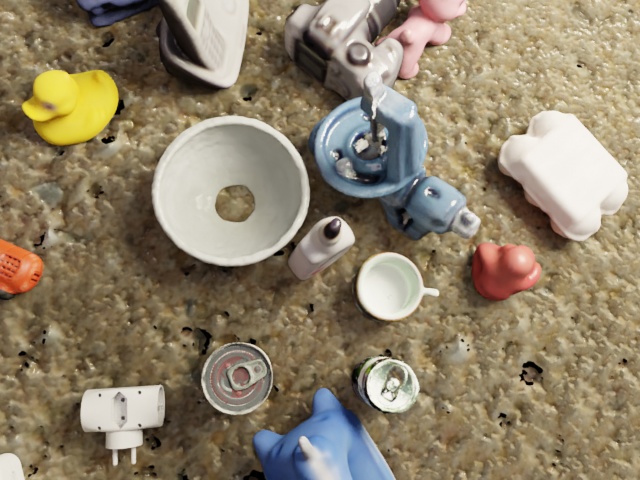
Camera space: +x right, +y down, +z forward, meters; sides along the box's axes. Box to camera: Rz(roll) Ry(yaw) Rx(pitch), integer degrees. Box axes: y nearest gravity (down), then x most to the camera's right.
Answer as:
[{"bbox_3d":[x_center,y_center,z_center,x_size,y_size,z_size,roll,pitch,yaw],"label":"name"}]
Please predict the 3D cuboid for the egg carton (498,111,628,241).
[{"bbox_3d":[0.289,-0.078,0.683,0.107,0.069,0.150,-41,86,-10],"label":"egg carton"}]

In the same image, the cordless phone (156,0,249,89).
[{"bbox_3d":[-0.131,-0.262,0.619,0.094,0.185,0.148,5,80,-4],"label":"cordless phone"}]

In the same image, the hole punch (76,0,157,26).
[{"bbox_3d":[-0.245,-0.322,0.667,0.109,0.091,0.101,-28,83,-9],"label":"hole punch"}]

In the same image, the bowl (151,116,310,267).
[{"bbox_3d":[-0.096,-0.048,0.641,0.167,0.074,0.167,1,80,-5],"label":"bowl"}]

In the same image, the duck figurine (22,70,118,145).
[{"bbox_3d":[-0.281,-0.160,0.638,0.104,0.086,0.077,-38,85,-10],"label":"duck figurine"}]

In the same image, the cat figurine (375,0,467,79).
[{"bbox_3d":[0.130,-0.272,0.679,0.067,0.117,0.128,39,79,3],"label":"cat figurine"}]

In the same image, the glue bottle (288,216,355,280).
[{"bbox_3d":[0.005,0.002,0.591,0.078,0.173,0.037,-38,85,-10],"label":"glue bottle"}]

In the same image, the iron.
[{"bbox_3d":[0.041,0.282,0.562,0.119,0.141,0.258,-34,84,-10],"label":"iron"}]

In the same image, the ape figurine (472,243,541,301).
[{"bbox_3d":[0.213,0.030,0.646,0.078,0.092,0.076,43,79,3],"label":"ape figurine"}]

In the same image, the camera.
[{"bbox_3d":[0.048,-0.249,0.676,0.143,0.100,0.137,38,79,2],"label":"camera"}]

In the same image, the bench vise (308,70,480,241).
[{"bbox_3d":[0.089,-0.090,0.591,0.207,0.219,0.121,21,79,-1],"label":"bench vise"}]
